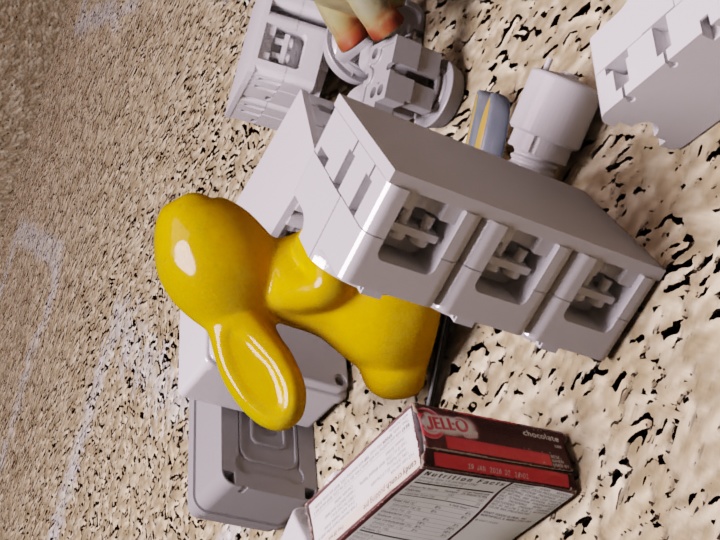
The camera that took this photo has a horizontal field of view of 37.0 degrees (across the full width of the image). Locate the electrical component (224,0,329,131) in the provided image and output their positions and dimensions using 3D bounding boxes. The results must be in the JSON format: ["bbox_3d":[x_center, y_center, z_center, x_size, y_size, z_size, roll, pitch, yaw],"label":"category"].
[{"bbox_3d":[-0.063,-0.187,0.903,0.186,0.060,0.105,168,117,-77],"label":"electrical component"}]

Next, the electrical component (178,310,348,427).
[{"bbox_3d":[-0.069,0.044,0.763,0.056,0.109,0.108,-46,37,39],"label":"electrical component"}]

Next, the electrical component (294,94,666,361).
[{"bbox_3d":[0.052,-0.016,0.509,0.061,0.150,0.089,-62,28,20],"label":"electrical component"}]

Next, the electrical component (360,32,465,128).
[{"bbox_3d":[0.035,-0.123,0.715,0.048,0.055,0.066,-7,69,62],"label":"electrical component"}]

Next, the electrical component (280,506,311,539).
[{"bbox_3d":[-0.017,0.193,0.637,0.059,0.054,0.095,-67,26,14],"label":"electrical component"}]

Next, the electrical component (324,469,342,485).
[{"bbox_3d":[0.007,0.145,0.629,0.043,0.043,0.081,-67,26,14],"label":"electrical component"}]

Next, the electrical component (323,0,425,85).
[{"bbox_3d":[0.009,-0.172,0.796,0.057,0.058,0.078,-26,49,54],"label":"electrical component"}]

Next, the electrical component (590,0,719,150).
[{"bbox_3d":[0.151,-0.106,0.481,0.089,0.050,0.055,-42,40,48],"label":"electrical component"}]

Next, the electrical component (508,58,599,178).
[{"bbox_3d":[0.099,-0.072,0.576,0.078,0.040,0.040,-68,26,11],"label":"electrical component"}]

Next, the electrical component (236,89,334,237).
[{"bbox_3d":[-0.046,-0.047,0.825,0.150,0.062,0.089,-55,31,33],"label":"electrical component"}]

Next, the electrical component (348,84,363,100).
[{"bbox_3d":[0.008,-0.116,0.780,0.043,0.043,0.062,-66,26,16],"label":"electrical component"}]

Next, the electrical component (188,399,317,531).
[{"bbox_3d":[-0.080,0.124,0.776,0.057,0.078,0.113,-46,37,39],"label":"electrical component"}]
